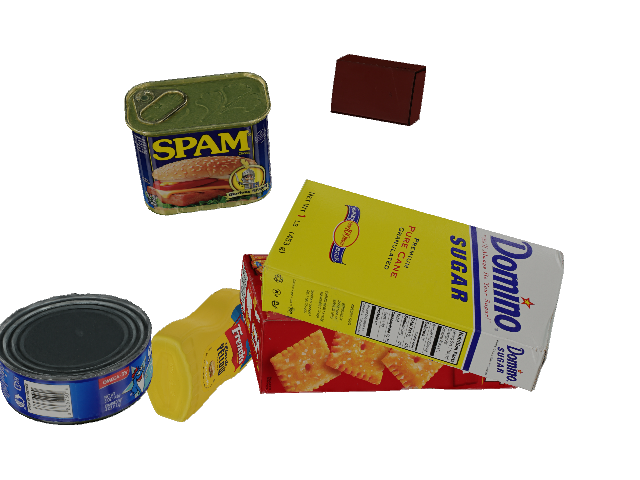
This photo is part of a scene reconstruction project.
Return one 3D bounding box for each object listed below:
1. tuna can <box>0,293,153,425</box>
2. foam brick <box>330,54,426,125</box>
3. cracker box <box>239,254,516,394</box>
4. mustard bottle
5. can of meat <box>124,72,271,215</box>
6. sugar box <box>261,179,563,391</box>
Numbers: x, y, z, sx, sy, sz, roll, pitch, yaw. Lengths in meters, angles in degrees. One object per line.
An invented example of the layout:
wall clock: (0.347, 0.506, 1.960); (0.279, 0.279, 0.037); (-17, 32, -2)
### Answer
tuna can: (-0.137, 0.065, 0.598); (0.086, 0.034, 0.086); (1, 28, -1)
foam brick: (0.054, -0.141, 0.997); (0.078, 0.051, 0.053); (12, 18, 14)
cracker box: (0.045, 0.068, 0.908); (0.213, 0.072, 0.164); (1, 17, -10)
mustard bottle: (-0.106, 0.104, 1.112); (0.058, 0.096, 0.191); (11, 26, 25)
can of meat: (-0.086, -0.069, 0.777); (0.102, 0.057, 0.084); (-7, -44, -6)
sugar box: (0.059, 0.025, 0.669); (0.176, 0.048, 0.093); (14, 44, 10)
